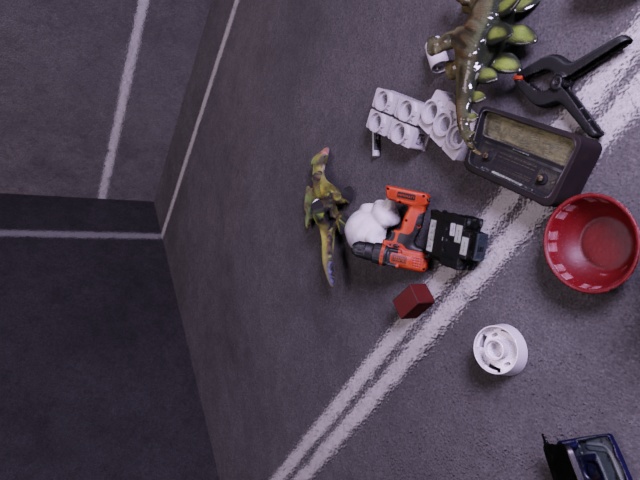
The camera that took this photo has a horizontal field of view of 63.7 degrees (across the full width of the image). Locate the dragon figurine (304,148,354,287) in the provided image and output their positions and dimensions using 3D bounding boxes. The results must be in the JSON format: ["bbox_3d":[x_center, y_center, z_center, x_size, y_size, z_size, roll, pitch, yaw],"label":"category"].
[{"bbox_3d":[0.005,-0.077,1.536,0.242,0.122,0.411,178,96,-75],"label":"dragon figurine"}]

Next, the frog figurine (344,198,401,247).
[{"bbox_3d":[0.133,-0.038,1.286,0.156,0.122,0.141,116,161,-50],"label":"frog figurine"}]
